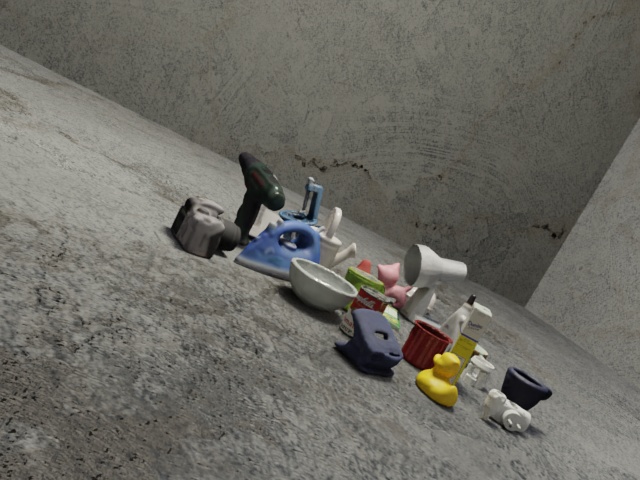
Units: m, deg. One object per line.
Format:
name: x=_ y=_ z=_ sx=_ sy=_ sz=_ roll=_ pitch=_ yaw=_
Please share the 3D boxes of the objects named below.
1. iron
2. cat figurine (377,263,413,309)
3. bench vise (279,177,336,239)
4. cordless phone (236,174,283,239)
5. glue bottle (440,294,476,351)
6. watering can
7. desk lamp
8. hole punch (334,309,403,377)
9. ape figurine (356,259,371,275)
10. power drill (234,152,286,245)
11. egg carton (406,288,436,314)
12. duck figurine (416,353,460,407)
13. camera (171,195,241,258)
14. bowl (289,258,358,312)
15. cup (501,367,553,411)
iron: x=-0.084 y=0.010 z=1.364 sx=0.118 sy=0.141 sz=0.259 roll=34 pitch=10 yaw=33
cat figurine: x=0.218 y=0.127 z=1.712 sx=0.127 sy=0.118 sz=0.067 roll=29 pitch=8 yaw=8
bench vise: x=-0.034 y=-0.074 z=1.756 sx=0.208 sy=0.219 sz=0.121 roll=19 pitch=13 yaw=-48
cordless phone: x=-0.144 y=-0.087 z=1.596 sx=0.148 sy=0.185 sz=0.093 roll=20 pitch=11 yaw=-43
glue bottle: x=0.338 y=0.210 z=1.413 sx=0.037 sy=0.173 sz=0.078 roll=25 pitch=9 yaw=-23
watering can: x=0.014 y=0.005 z=1.525 sx=0.173 sy=0.194 sz=0.100 roll=23 pitch=10 yaw=-32
desk lamp: x=0.312 y=0.136 z=1.636 sx=0.204 sy=0.213 sz=0.117 roll=25 pitch=9 yaw=-19
hole punch: x=0.102 y=0.190 z=1.058 sx=0.109 sy=0.091 sz=0.100 roll=20 pitch=12 yaw=-44
ape figurine: x=0.120 y=0.099 z=1.655 sx=0.078 sy=0.092 sz=0.076 roll=28 pitch=8 yaw=2
power drill: x=-0.186 y=-0.103 z=1.480 sx=0.076 sy=0.208 sz=0.228 roll=20 pitch=12 yaw=-46
egg carton: x=0.314 y=0.188 z=1.824 sx=0.107 sy=0.069 sz=0.150 roll=29 pitch=8 yaw=7
duck figurine: x=0.237 y=0.259 z=1.095 sx=0.078 sy=0.086 sz=0.104 roll=25 pitch=9 yaw=-20
camera: x=-0.233 y=-0.026 z=1.238 sx=0.137 sy=0.101 sz=0.142 roll=23 pitch=10 yaw=-33
bowl: x=-0.004 y=0.109 z=1.257 sx=0.167 sy=0.075 sz=0.167 roll=28 pitch=8 yaw=-4
cup: x=0.433 y=0.338 z=1.225 sx=0.118 sy=0.095 sz=0.091 roll=25 pitch=9 yaw=-19
